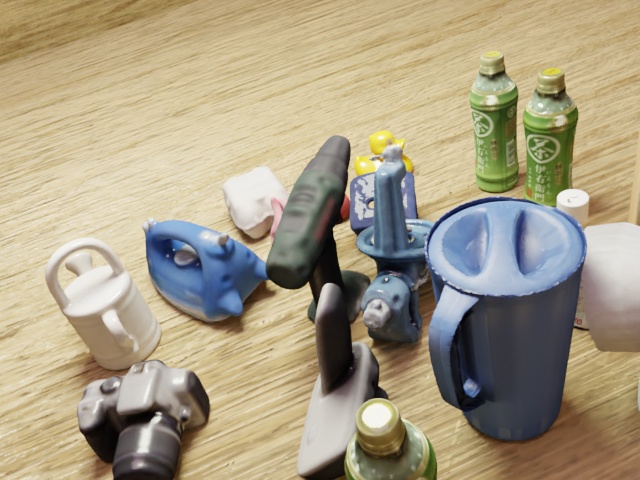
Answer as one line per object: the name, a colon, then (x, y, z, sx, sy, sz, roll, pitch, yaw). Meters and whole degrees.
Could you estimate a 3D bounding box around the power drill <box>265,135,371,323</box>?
power drill: (0.007, 0.003, 0.760, 0.075, 0.209, 0.230, 3, 41, 24)

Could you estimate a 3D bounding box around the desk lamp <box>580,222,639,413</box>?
desk lamp: (0.346, 0.083, 0.532, 0.202, 0.214, 0.118, 7, 43, 27)

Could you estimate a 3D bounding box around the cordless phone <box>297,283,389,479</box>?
cordless phone: (0.010, 0.148, 0.594, 0.094, 0.185, 0.147, -5, 39, 14)

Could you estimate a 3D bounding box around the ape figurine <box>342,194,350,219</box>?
ape figurine: (0.010, -0.078, 0.958, 0.078, 0.092, 0.075, -37, 42, -25)

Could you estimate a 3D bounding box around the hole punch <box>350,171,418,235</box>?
hole punch: (0.101, -0.047, 0.887, 0.108, 0.091, 0.101, -6, 38, 13)

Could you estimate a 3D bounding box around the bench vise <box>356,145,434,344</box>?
bench vise: (0.102, 0.008, 0.710, 0.121, 0.220, 0.207, -9, 38, 10)

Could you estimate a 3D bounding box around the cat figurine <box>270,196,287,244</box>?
cat figurine: (-0.042, -0.026, 0.890, 0.067, 0.118, 0.127, -29, 39, -16)

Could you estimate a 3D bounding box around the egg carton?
egg carton: (-0.111, -0.069, 1.009, 0.107, 0.069, 0.150, -24, 38, -11)

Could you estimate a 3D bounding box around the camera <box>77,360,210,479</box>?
camera: (-0.212, 0.217, 0.658, 0.143, 0.101, 0.136, -12, 37, 5)

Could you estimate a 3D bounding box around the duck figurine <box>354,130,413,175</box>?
duck figurine: (0.109, -0.154, 1.023, 0.104, 0.086, 0.077, -5, 39, 15)

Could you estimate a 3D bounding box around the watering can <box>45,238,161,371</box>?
watering can: (-0.308, 0.078, 0.791, 0.172, 0.194, 0.101, 14, 46, 33)

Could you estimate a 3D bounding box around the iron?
iron: (-0.201, 0.022, 0.866, 0.257, 0.142, 0.119, 14, 46, 33)
